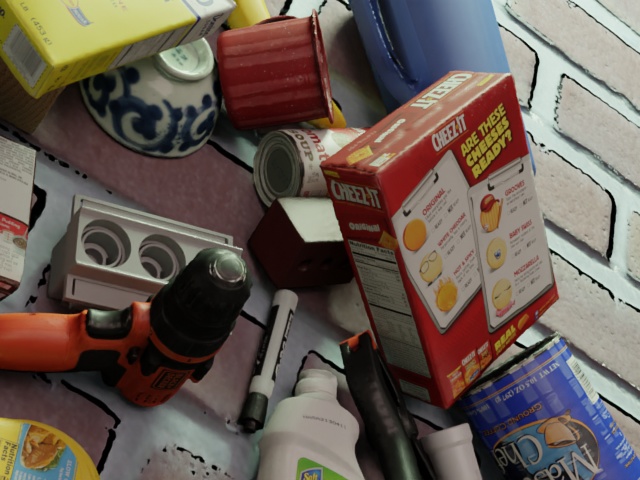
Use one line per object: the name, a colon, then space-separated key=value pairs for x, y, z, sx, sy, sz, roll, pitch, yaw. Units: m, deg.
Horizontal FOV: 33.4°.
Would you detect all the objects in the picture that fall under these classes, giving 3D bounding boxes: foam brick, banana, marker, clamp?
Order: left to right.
marker: x=-0.038 y=0.090 z=0.800 sx=0.020 sy=0.020 sz=0.121 roll=30 pitch=50 yaw=-19
banana: x=-0.041 y=-0.177 z=0.939 sx=0.069 sy=0.037 sz=0.198 roll=-18 pitch=77 yaw=-31
foam brick: x=-0.006 y=0.001 z=0.844 sx=0.078 sy=0.053 sz=0.051 roll=-3 pitch=49 yaw=-39
clamp: x=0.054 y=0.147 z=0.792 sx=0.171 sy=0.039 sz=0.120 roll=64 pitch=3 yaw=16

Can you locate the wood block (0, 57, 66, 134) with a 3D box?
wood block: x=-0.200 y=-0.194 z=0.799 sx=0.090 sy=0.090 sz=0.206 roll=32 pitch=49 yaw=-18

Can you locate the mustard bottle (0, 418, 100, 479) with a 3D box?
mustard bottle: x=-0.189 y=0.150 z=0.627 sx=0.191 sy=0.058 sz=0.096 roll=25 pitch=47 yaw=-22

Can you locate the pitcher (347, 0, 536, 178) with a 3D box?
pitcher: x=0.106 y=-0.151 z=0.976 sx=0.149 sy=0.145 sz=0.243 roll=-12 pitch=73 yaw=-9

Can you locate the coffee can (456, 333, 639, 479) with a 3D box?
coffee can: x=0.189 y=0.162 z=0.868 sx=0.102 sy=0.103 sz=0.140 roll=-26 pitch=81 yaw=-43

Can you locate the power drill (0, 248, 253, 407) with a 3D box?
power drill: x=-0.148 y=0.050 z=0.644 sx=0.187 sy=0.185 sz=0.057 roll=9 pitch=58 yaw=-22

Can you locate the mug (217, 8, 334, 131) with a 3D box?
mug: x=-0.037 y=-0.143 z=0.868 sx=0.081 sy=0.093 sz=0.117 roll=-9 pitch=51 yaw=5

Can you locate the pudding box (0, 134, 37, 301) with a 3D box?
pudding box: x=-0.236 y=-0.024 z=0.698 sx=0.089 sy=0.039 sz=0.113 roll=26 pitch=48 yaw=-40

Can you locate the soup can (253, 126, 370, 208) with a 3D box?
soup can: x=0.004 y=-0.059 z=0.886 sx=0.102 sy=0.069 sz=0.068 roll=-6 pitch=68 yaw=-38

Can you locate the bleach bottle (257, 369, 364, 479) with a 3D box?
bleach bottle: x=0.001 y=0.209 z=0.732 sx=0.102 sy=0.068 sz=0.251 roll=22 pitch=51 yaw=-27

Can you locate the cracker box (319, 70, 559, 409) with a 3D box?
cracker box: x=0.101 y=-0.002 z=0.842 sx=0.164 sy=0.072 sz=0.213 roll=-37 pitch=122 yaw=-32

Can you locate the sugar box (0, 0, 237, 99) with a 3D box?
sugar box: x=-0.147 y=-0.167 z=0.729 sx=0.175 sy=0.048 sz=0.093 roll=-33 pitch=88 yaw=-43
